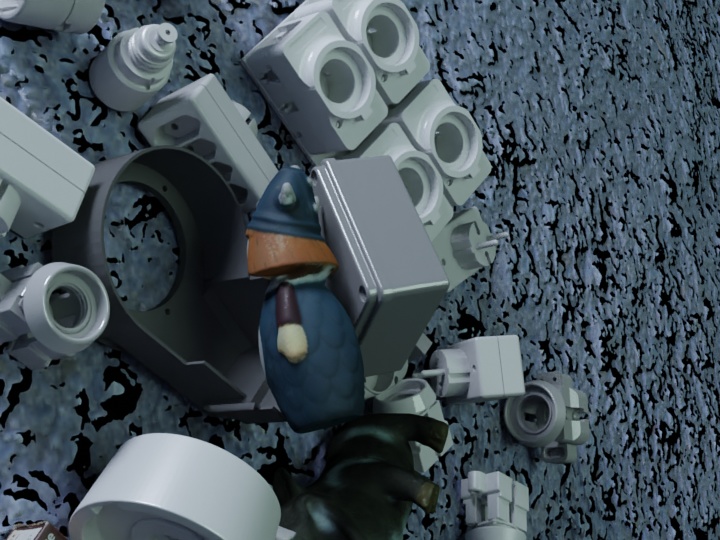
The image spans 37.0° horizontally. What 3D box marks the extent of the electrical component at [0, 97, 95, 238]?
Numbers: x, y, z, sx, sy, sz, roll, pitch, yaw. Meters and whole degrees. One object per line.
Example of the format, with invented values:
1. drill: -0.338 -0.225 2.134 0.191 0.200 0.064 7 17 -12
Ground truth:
1. electrical component: -0.195 -0.042 0.561 0.083 0.047 0.075 39 51 -37

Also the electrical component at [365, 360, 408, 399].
1. electrical component: -0.010 0.052 0.758 0.077 0.044 0.079 -13 89 -51

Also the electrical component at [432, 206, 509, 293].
1. electrical component: 0.084 -0.018 0.867 0.083 0.076 0.047 -33 105 -50

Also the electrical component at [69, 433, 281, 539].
1. electrical component: -0.095 0.134 0.585 0.108 0.108 0.060 52 39 -27

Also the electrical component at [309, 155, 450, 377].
1. electrical component: 0.000 0.000 0.696 0.056 0.108 0.108 -9 58 -24

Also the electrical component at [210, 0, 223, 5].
1. electrical component: -0.133 -0.230 0.679 0.121 0.063 0.078 35 54 -39

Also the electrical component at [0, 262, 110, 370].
1. electrical component: -0.166 0.023 0.569 0.066 0.055 0.048 46 48 -32

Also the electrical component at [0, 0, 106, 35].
1. electrical component: -0.179 -0.164 0.612 0.047 0.055 0.055 -5 83 -47

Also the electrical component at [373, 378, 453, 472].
1. electrical component: 0.037 0.114 0.796 0.066 0.048 0.055 -33 112 -50

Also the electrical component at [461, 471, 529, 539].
1. electrical component: 0.108 0.197 0.857 0.066 0.048 0.055 34 47 -39

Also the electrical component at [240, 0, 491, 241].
1. electrical component: 0.013 -0.114 0.800 0.105 0.060 0.186 -49 118 -27

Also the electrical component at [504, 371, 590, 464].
1. electrical component: 0.161 0.126 0.933 0.057 0.058 0.078 19 65 -49

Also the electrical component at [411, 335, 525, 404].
1. electrical component: 0.079 0.080 0.848 0.077 0.066 0.047 -2 79 -21

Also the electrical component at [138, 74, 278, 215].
1. electrical component: -0.090 -0.086 0.701 0.083 0.047 0.075 57 30 -23

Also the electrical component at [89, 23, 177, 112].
1. electrical component: -0.132 -0.125 0.643 0.040 0.078 0.040 13 67 -33
